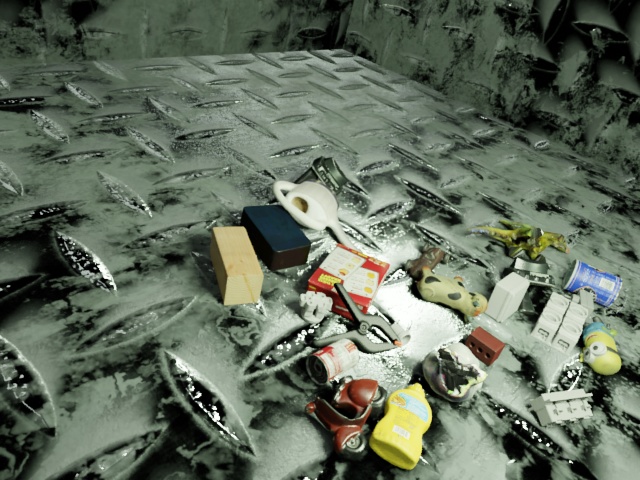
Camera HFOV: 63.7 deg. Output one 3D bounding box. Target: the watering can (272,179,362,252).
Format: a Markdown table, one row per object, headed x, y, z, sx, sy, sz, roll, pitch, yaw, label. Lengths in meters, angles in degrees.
| x | y | z | sx | sy | sz | roll | pitch | yaw | label |
| --- | --- | --- | --- | --- | --- | --- | --- | --- | --- |
| 0.005 | -0.082 | 1.619 | 0.348 | 0.102 | 0.228 | 37 | 27 | 1 | watering can |

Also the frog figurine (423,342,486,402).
| x | y | z | sx | sy | sz | roll | pitch | yaw | label |
| --- | --- | --- | --- | --- | --- | --- | --- | --- | --- |
| 0.302 | 0.297 | 1.180 | 0.137 | 0.123 | 0.158 | 11 | -5 | 8 | frog figurine |

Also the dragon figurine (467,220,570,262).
| x | y | z | sx | sy | sz | roll | pitch | yaw | label |
| --- | --- | --- | --- | --- | --- | --- | --- | --- | --- |
| 0.701 | -0.018 | 1.825 | 0.410 | 0.121 | 0.245 | 17 | 15 | 0 | dragon figurine |
